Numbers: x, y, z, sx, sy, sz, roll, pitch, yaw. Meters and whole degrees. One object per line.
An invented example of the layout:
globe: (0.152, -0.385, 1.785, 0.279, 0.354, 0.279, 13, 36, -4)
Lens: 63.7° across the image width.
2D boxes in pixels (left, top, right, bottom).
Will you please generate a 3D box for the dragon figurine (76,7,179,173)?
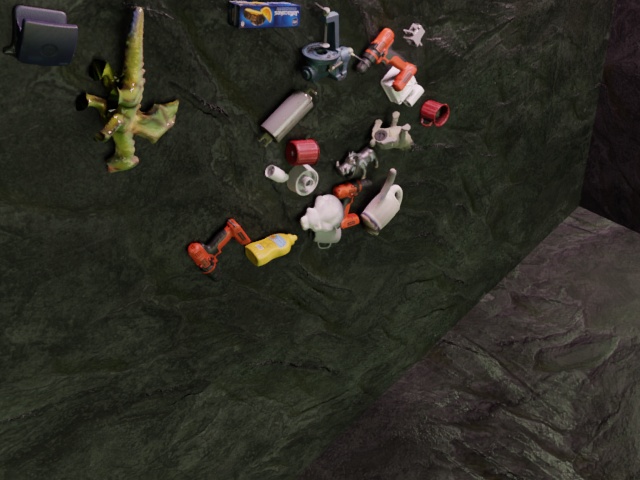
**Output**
dragon figurine: (-0.455, -0.347, 1.296, 0.407, 0.123, 0.242, -60, 158, 9)

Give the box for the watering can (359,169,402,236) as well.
watering can: (0.250, -0.144, 2.089, 0.226, 0.105, 0.342, -48, 156, -9)

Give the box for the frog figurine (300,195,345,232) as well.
frog figurine: (0.006, -0.096, 1.898, 0.160, 0.122, 0.137, -8, 89, -31)
